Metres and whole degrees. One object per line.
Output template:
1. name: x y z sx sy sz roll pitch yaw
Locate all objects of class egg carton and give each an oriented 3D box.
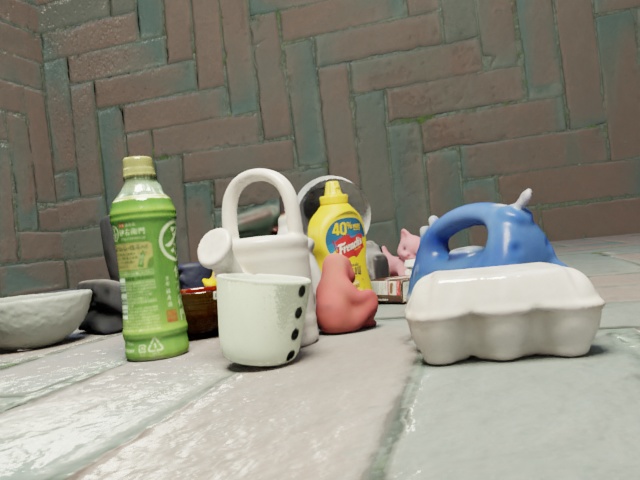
1. egg carton: 0.146 0.058 0.471 0.150 0.069 0.107 -6 0 9

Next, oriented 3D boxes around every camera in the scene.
1. camera: 0.051 0.057 1.128 0.137 0.101 0.143 -6 0 -23

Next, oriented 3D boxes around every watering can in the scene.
1. watering can: -0.062 0.018 0.618 0.101 0.194 0.173 -6 0 4

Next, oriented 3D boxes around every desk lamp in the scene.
1. desk lamp: 0.009 0.003 0.956 0.118 0.213 0.203 -6 0 -12

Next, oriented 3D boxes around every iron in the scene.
1. iron: 0.186 0.019 0.738 0.119 0.141 0.257 -6 0 -31

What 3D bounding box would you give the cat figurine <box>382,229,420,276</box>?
1. cat figurine: 0.186 0.035 1.256 0.127 0.118 0.067 -6 0 44

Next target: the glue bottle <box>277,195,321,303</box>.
1. glue bottle: -0.034 0.027 0.726 0.078 0.173 0.037 -6 0 6

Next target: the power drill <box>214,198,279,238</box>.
1. power drill: -0.094 0.018 1.154 0.230 0.208 0.075 -6 0 -20

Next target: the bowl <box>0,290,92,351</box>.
1. bowl: -0.415 0.118 0.827 0.167 0.075 0.167 -6 0 0

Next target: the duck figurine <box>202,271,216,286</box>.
1. duck figurine: -0.157 0.086 1.000 0.104 0.086 0.077 -6 0 -7

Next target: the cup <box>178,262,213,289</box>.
1. cup: -0.263 0.093 1.150 0.091 0.095 0.118 -6 0 15

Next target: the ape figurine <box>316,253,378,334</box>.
1. ape figurine: 0.025 0.061 0.672 0.076 0.092 0.077 -6 0 -41

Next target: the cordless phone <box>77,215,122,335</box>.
1. cordless phone: -0.341 0.055 0.935 0.147 0.185 0.094 -6 0 41
